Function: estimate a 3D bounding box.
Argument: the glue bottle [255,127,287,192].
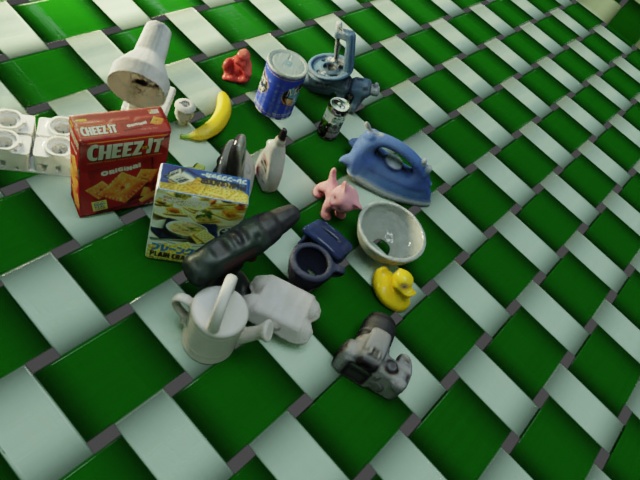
[{"bbox_3d":[-0.101,-0.184,1.256,0.037,0.173,0.078,-12,61,-30],"label":"glue bottle"}]

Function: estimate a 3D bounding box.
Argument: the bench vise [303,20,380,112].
[{"bbox_3d":[0.068,-0.459,1.501,0.208,0.219,0.121,10,53,-17],"label":"bench vise"}]

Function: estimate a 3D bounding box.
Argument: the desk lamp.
[{"bbox_3d":[-0.373,-0.347,1.231,0.118,0.213,0.203,15,51,-12],"label":"desk lamp"}]

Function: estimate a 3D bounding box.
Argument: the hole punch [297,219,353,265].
[{"bbox_3d":[0.011,0.004,1.220,0.108,0.091,0.101,39,50,7],"label":"hole punch"}]

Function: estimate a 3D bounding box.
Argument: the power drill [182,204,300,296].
[{"bbox_3d":[-0.151,0.036,1.049,0.230,0.208,0.075,-29,71,-36],"label":"power drill"}]

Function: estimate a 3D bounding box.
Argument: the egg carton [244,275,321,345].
[{"bbox_3d":[-0.076,0.134,1.101,0.150,0.069,0.107,26,50,-3],"label":"egg carton"}]

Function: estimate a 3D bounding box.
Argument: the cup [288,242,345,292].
[{"bbox_3d":[-0.016,0.068,1.159,0.118,0.095,0.091,13,52,-14],"label":"cup"}]

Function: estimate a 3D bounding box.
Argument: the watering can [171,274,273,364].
[{"bbox_3d":[-0.166,0.130,0.983,0.173,0.194,0.101,6,54,-19],"label":"watering can"}]

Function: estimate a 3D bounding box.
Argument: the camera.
[{"bbox_3d":[0.117,0.211,1.108,0.143,0.100,0.137,30,50,0],"label":"camera"}]

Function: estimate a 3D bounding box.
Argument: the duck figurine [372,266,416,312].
[{"bbox_3d":[0.164,0.093,1.225,0.078,0.086,0.104,-23,67,-34],"label":"duck figurine"}]

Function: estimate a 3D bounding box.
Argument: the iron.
[{"bbox_3d":[0.187,-0.187,1.403,0.258,0.141,0.119,27,50,-3],"label":"iron"}]

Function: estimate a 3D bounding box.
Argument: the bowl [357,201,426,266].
[{"bbox_3d":[0.150,-0.002,1.296,0.168,0.074,0.167,12,52,-15],"label":"bowl"}]

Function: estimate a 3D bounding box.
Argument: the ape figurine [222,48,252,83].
[{"bbox_3d":[-0.203,-0.447,1.458,0.077,0.092,0.076,44,51,11],"label":"ape figurine"}]

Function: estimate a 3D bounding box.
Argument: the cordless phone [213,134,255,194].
[{"bbox_3d":[-0.170,-0.170,1.208,0.094,0.185,0.147,15,51,-13],"label":"cordless phone"}]

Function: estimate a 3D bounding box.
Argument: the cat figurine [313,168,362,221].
[{"bbox_3d":[0.044,-0.104,1.297,0.067,0.117,0.127,-5,58,-26],"label":"cat figurine"}]
